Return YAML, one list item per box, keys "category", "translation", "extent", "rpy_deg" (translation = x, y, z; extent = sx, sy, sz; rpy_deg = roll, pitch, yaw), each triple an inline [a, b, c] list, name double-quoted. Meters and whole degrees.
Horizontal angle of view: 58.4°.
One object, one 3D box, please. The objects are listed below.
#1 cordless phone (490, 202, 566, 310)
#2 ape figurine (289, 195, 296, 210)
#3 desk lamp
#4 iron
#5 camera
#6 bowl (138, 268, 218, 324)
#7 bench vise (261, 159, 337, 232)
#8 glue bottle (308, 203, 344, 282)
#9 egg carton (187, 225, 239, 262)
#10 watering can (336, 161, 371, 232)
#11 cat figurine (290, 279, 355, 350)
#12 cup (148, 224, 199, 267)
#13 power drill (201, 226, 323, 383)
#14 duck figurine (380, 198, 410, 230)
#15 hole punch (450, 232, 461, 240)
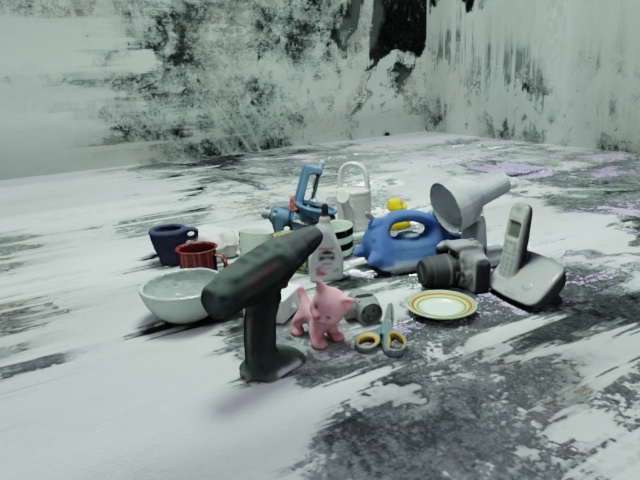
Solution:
- category: "cordless phone"
  translation: [0.400, 0.028, 1.095]
  extent: [0.094, 0.185, 0.147]
  rpy_deg: [-10, 18, -23]
- category: "ape figurine"
  translation: [-0.070, -0.091, 1.715]
  extent: [0.076, 0.092, 0.078]
  rpy_deg: [1, 17, 13]
- category: "desk lamp"
  translation: [0.355, -0.048, 1.304]
  extent: [0.204, 0.214, 0.117]
  rpy_deg: [-9, 18, -21]
- category: "iron"
  translation: [0.210, -0.010, 1.323]
  extent: [0.259, 0.141, 0.118]
  rpy_deg: [-9, 18, -20]
- category: "camera"
  translation: [0.268, 0.047, 1.194]
  extent: [0.137, 0.101, 0.143]
  rpy_deg: [-6, 17, -13]
- category: "bowl"
  translation: [-0.255, 0.114, 1.089]
  extent: [0.167, 0.075, 0.167]
  rpy_deg: [-2, 17, 1]
- category: "bench vise"
  translation: [-0.047, -0.099, 1.516]
  extent: [0.208, 0.220, 0.121]
  rpy_deg: [-10, 18, -22]
- category: "glue bottle"
  translation: [0.011, 0.004, 1.245]
  extent: [0.078, 0.173, 0.037]
  rpy_deg: [-6, 17, -11]
- category: "egg carton"
  translation: [-0.280, 0.008, 1.453]
  extent: [0.149, 0.069, 0.107]
  rpy_deg: [10, 21, 36]
- category: "watering can"
  translation: [0.096, -0.126, 1.630]
  extent: [0.101, 0.194, 0.173]
  rpy_deg: [-2, 17, 1]
- category: "cat figurine"
  translation: [0.002, 0.116, 0.973]
  extent: [0.067, 0.118, 0.127]
  rpy_deg: [-15, 21, -35]
- category: "cup"
  translation: [-0.353, 0.014, 1.400]
  extent: [0.118, 0.095, 0.091]
  rpy_deg: [-6, 17, -10]
- category: "power drill"
  translation: [-0.075, 0.100, 0.880]
  extent: [0.075, 0.208, 0.230]
  rpy_deg: [12, 22, 39]
- category: "duck figurine"
  translation: [0.210, -0.078, 1.645]
  extent: [0.105, 0.086, 0.077]
  rpy_deg: [-10, 18, -23]
- category: "hole punch"
  translation: [0.334, -0.028, 1.454]
  extent: [0.109, 0.091, 0.101]
  rpy_deg: [-6, 17, -12]
